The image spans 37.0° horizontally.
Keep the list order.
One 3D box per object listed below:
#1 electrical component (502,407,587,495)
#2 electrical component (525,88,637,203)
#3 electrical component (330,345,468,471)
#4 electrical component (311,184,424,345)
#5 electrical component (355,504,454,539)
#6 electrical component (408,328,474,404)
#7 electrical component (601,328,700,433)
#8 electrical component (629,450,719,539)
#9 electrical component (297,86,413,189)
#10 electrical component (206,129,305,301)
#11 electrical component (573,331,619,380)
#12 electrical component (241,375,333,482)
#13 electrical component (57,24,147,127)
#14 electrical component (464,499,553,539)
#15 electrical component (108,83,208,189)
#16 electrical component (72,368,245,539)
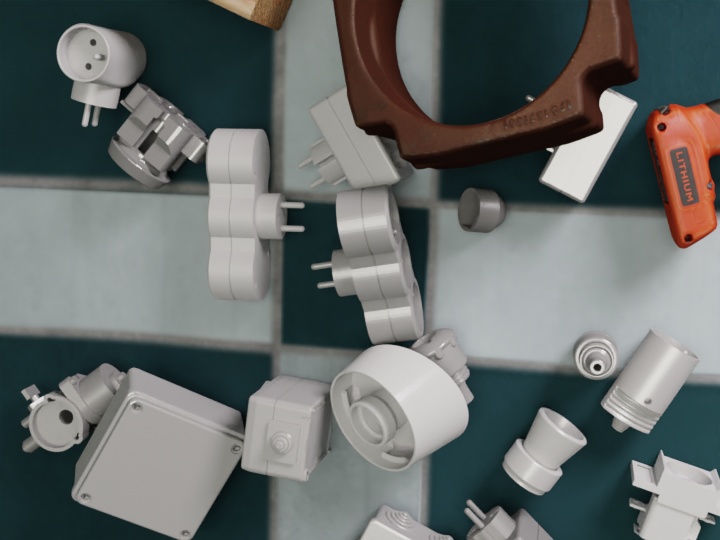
[{"bbox_3d":[0.145,0.143,0.851,0.045,0.045,0.055,35,103,4],"label":"electrical component"},{"bbox_3d":[0.155,-0.105,0.812,0.076,0.047,0.083,28,102,6],"label":"electrical component"},{"bbox_3d":[0.027,0.107,0.845,0.099,0.064,0.099,28,133,34],"label":"electrical component"},{"bbox_3d":[0.000,0.000,0.832,0.074,0.052,0.138,-8,127,12],"label":"electrical component"},{"bbox_3d":[0.033,0.253,0.886,0.100,0.048,0.099,28,102,6],"label":"electrical component"},{"bbox_3d":[0.067,0.081,0.858,0.048,0.048,0.062,-31,98,13],"label":"electrical component"},{"bbox_3d":[0.221,0.090,0.829,0.043,0.043,0.081,32,103,5],"label":"electrical component"},{"bbox_3d":[0.247,0.183,0.839,0.081,0.042,0.063,19,105,8],"label":"electrical component"},{"bbox_3d":[-0.014,-0.091,0.846,0.076,0.047,0.083,-29,91,19],"label":"electrical component"},{"bbox_3d":[-0.080,-0.043,0.863,0.074,0.052,0.138,2,98,11],"label":"electrical component"},{"bbox_3d":[0.181,0.068,0.824,0.035,0.061,0.035,2,98,10],"label":"electrical component"},{"bbox_3d":[-0.061,0.126,0.861,0.061,0.096,0.061,9,99,12],"label":"electrical component"},{"bbox_3d":[-0.209,-0.153,0.859,0.043,0.077,0.079,16,101,8],"label":"electrical component"},{"bbox_3d":[0.111,0.214,0.856,0.047,0.066,0.076,-44,88,13],"label":"electrical component"},{"bbox_3d":[-0.166,-0.103,0.868,0.078,0.058,0.057,41,100,3],"label":"electrical component"},{"bbox_3d":[-0.165,0.153,0.887,0.109,0.056,0.108,26,103,-21],"label":"electrical component"}]
